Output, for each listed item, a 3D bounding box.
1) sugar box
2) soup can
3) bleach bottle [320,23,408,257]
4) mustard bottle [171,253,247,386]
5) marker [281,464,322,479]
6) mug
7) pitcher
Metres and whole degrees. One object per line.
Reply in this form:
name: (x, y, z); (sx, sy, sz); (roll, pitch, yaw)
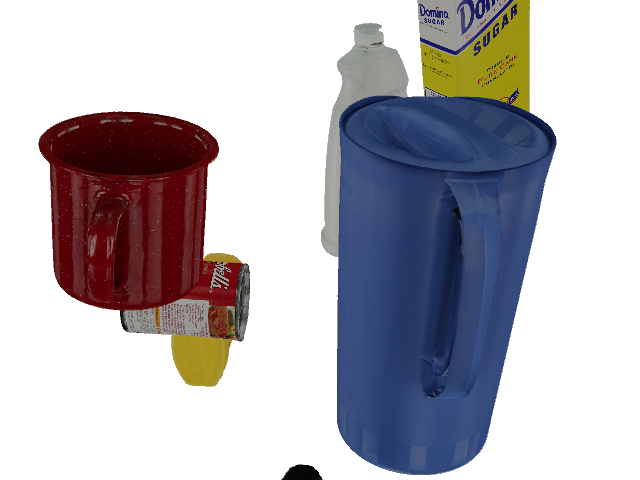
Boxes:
sugar box: (0.125, -0.153, 0.854); (0.093, 0.176, 0.048); (-37, 50, -27)
soup can: (-0.115, 0.050, 0.922); (0.102, 0.068, 0.068); (4, 0, 4)
bleach bottle: (0.047, -0.110, 1.169); (0.102, 0.251, 0.068); (-7, 25, -9)
mustard bottle: (-0.115, 0.069, 1.166); (0.058, 0.096, 0.191); (1, 28, 6)
marker: (-0.029, 0.123, 0.418); (0.020, 0.020, 0.121); (0, 19, 26)
mug: (-0.103, -0.010, 0.564); (0.093, 0.081, 0.117); (4, 27, -2)
pitcher: (0.072, 0.036, 0.698); (0.145, 0.243, 0.149); (21, 33, 31)
